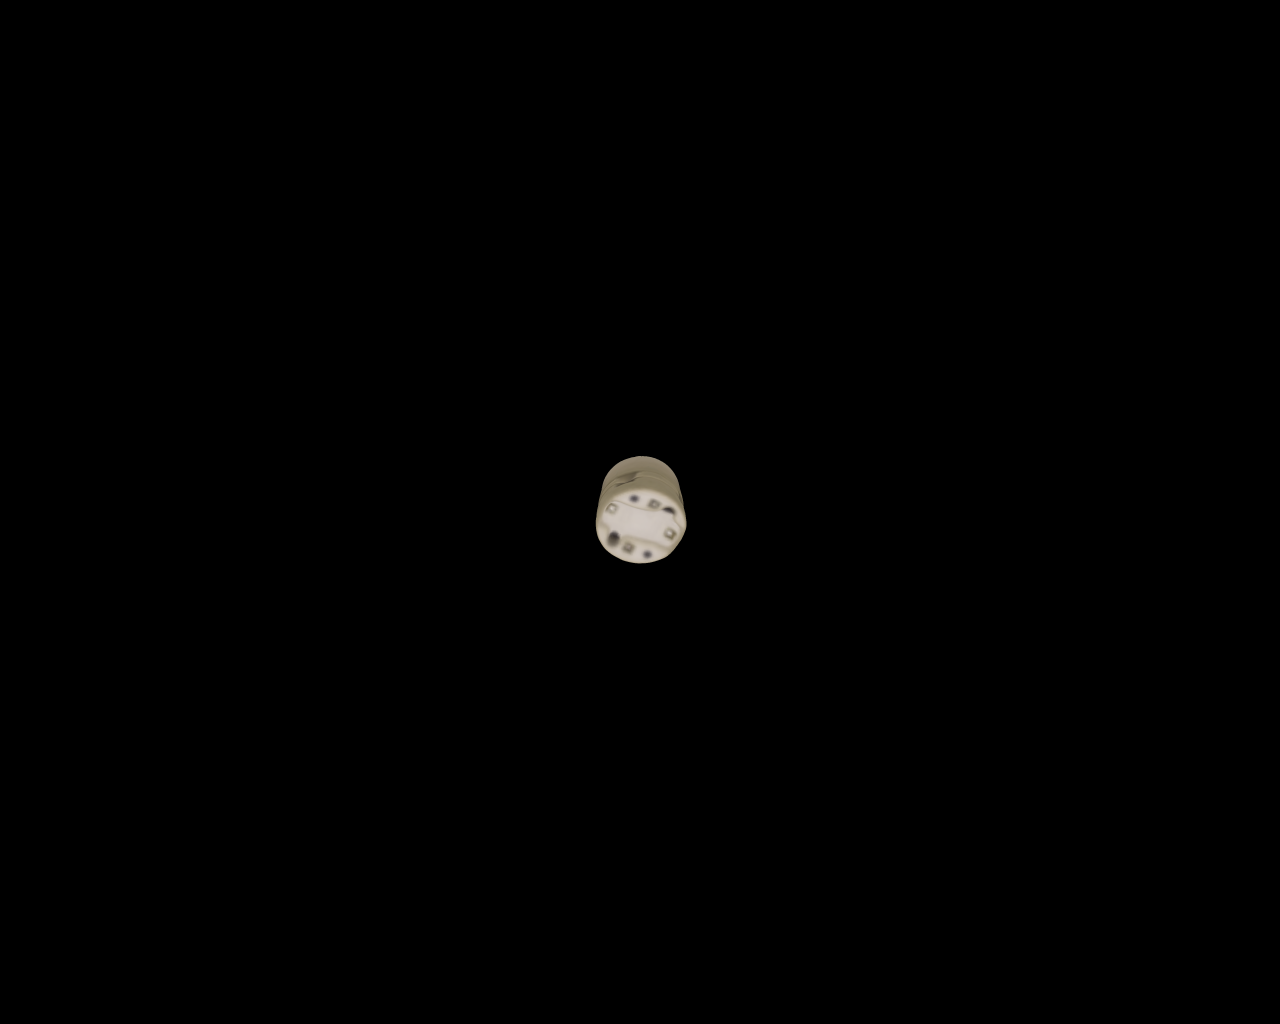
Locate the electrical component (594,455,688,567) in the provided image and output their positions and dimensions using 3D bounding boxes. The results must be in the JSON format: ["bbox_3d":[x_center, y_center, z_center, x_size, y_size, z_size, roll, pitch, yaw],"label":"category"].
[{"bbox_3d":[0.001,-0.003,0.650,0.055,0.055,0.047,0,30,0],"label":"electrical component"}]
